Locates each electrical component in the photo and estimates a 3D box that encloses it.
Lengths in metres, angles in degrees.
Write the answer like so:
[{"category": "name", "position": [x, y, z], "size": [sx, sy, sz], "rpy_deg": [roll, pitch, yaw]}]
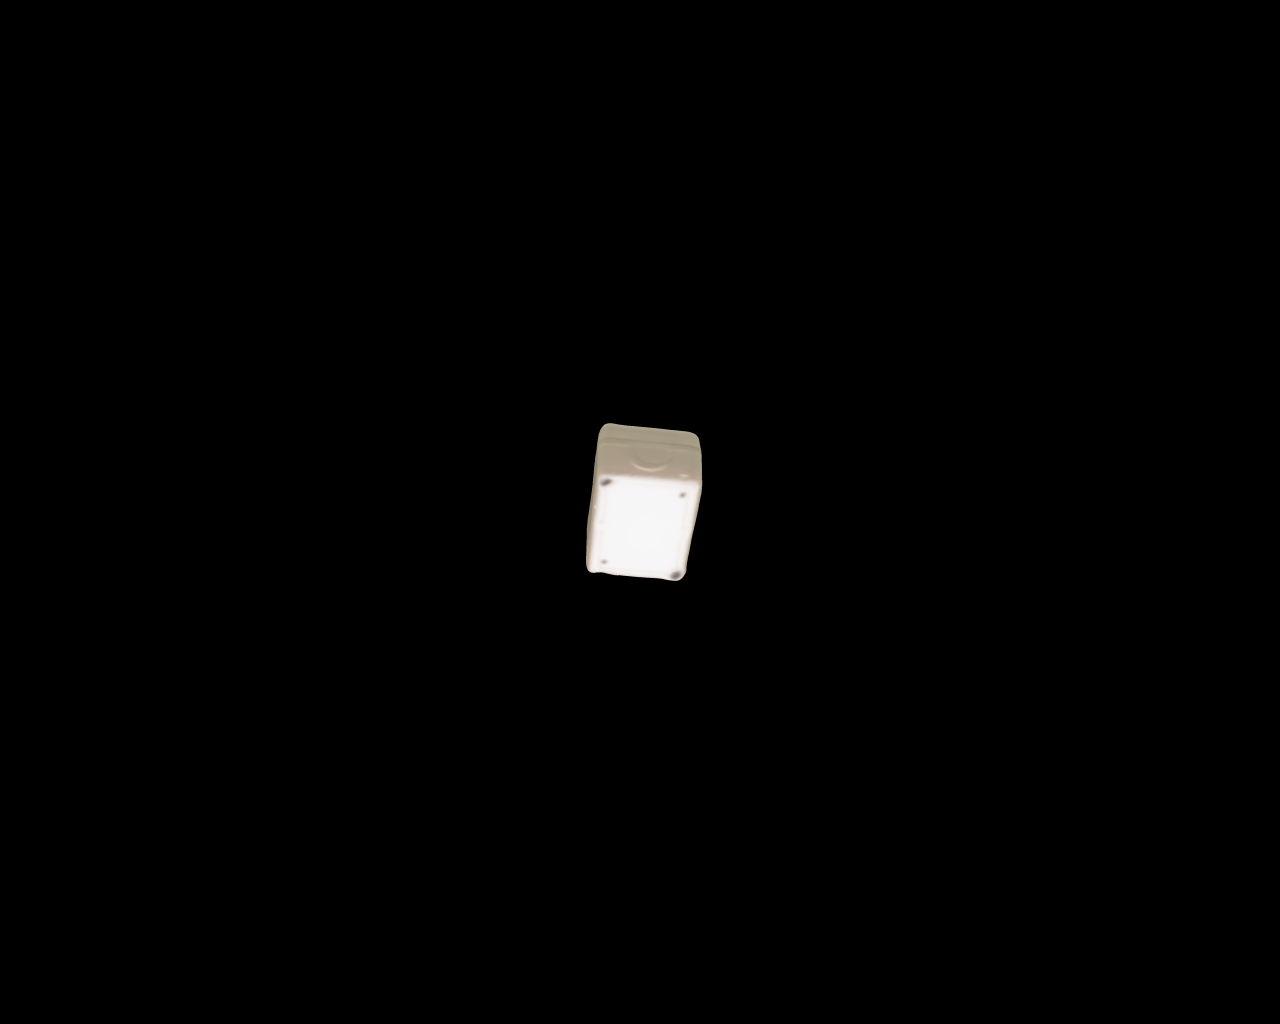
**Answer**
[{"category": "electrical component", "position": [0.001, -0.003, 0.650], "size": [0.062, 0.096, 0.061], "rpy_deg": [5, 40, -4]}]
